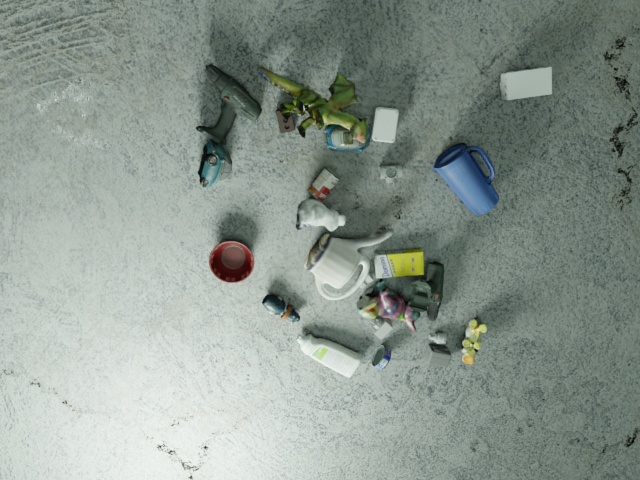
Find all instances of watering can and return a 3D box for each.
[{"bbox_3d":[0.088,0.053,1.833,0.223,0.345,0.105,33,12,-10],"label":"watering can"}]

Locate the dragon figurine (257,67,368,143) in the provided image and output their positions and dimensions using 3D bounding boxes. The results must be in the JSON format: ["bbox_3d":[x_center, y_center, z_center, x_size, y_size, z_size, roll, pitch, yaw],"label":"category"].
[{"bbox_3d":[0.003,-0.465,1.677,0.245,0.413,0.120,-32,-13,-26],"label":"dragon figurine"}]

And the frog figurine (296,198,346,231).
[{"bbox_3d":[0.005,-0.089,1.771,0.159,0.124,0.136,-7,-12,18],"label":"frog figurine"}]
